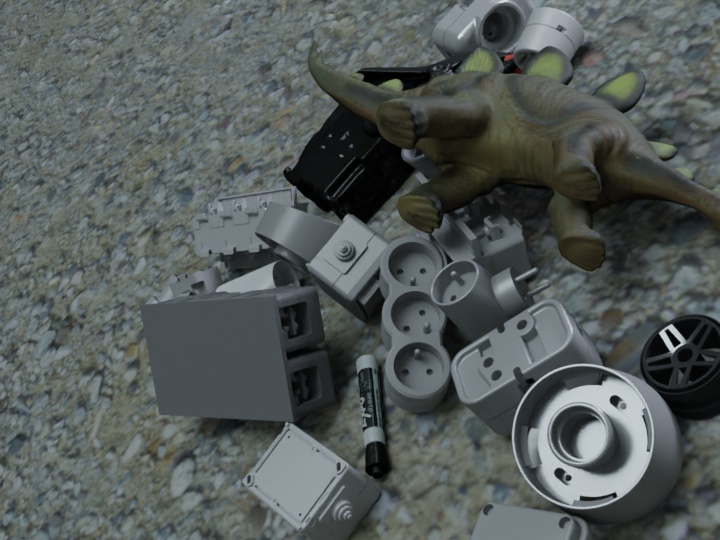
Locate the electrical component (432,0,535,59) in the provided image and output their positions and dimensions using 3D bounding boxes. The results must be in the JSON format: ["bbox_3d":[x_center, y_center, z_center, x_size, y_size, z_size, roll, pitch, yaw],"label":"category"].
[{"bbox_3d":[0.129,-0.250,1.099,0.095,0.054,0.059,-47,35,-3],"label":"electrical component"}]

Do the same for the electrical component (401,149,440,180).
[{"bbox_3d":[0.072,-0.102,1.008,0.045,0.055,0.045,-27,39,24],"label":"electrical component"}]

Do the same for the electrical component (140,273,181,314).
[{"bbox_3d":[-0.204,0.038,1.159,0.055,0.045,0.045,-48,35,-3],"label":"electrical component"}]

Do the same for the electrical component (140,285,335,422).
[{"bbox_3d":[-0.110,0.074,0.964,0.186,0.060,0.105,-5,96,43],"label":"electrical component"}]

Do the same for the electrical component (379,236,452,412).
[{"bbox_3d":[0.043,0.050,0.878,0.052,0.073,0.138,-2,66,-1],"label":"electrical component"}]

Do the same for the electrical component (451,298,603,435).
[{"bbox_3d":[0.123,0.073,0.776,0.095,0.059,0.053,-34,37,16],"label":"electrical component"}]

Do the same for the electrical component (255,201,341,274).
[{"bbox_3d":[-0.048,-0.032,1.029,0.099,0.099,0.064,23,79,53],"label":"electrical component"}]

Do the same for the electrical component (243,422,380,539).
[{"bbox_3d":[-0.032,0.174,0.839,0.096,0.061,0.061,26,75,46],"label":"electrical component"}]

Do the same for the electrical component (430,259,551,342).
[{"bbox_3d":[0.108,0.023,0.827,0.079,0.077,0.043,-29,38,21],"label":"electrical component"}]

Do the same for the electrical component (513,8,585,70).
[{"bbox_3d":[0.176,-0.211,1.013,0.055,0.055,0.047,10,66,50],"label":"electrical component"}]

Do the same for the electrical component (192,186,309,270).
[{"bbox_3d":[-0.115,-0.041,1.122,0.121,0.063,0.078,-4,93,44],"label":"electrical component"}]

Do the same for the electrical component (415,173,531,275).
[{"bbox_3d":[0.092,-0.028,0.905,0.063,0.078,0.121,-24,35,-7],"label":"electrical component"}]

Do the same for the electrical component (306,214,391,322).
[{"bbox_3d":[0.000,0.000,0.940,0.061,0.096,0.061,37,82,18],"label":"electrical component"}]

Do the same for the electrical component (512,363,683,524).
[{"bbox_3d":[0.148,0.109,0.680,0.099,0.064,0.099,-9,71,26],"label":"electrical component"}]

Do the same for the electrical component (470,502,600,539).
[{"bbox_3d":[0.101,0.207,0.666,0.078,0.057,0.113,-2,54,45],"label":"electrical component"}]

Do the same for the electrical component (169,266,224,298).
[{"bbox_3d":[-0.159,0.032,1.093,0.042,0.063,0.081,-20,0,30],"label":"electrical component"}]

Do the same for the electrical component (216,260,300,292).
[{"bbox_3d":[-0.102,0.038,1.058,0.077,0.043,0.079,-22,49,30],"label":"electrical component"}]

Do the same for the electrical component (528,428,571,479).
[{"bbox_3d":[0.150,0.117,0.721,0.078,0.040,0.040,-20,42,31],"label":"electrical component"}]

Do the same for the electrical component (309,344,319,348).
[{"bbox_3d":[-0.070,0.066,0.997,0.078,0.040,0.040,-4,53,43],"label":"electrical component"}]
